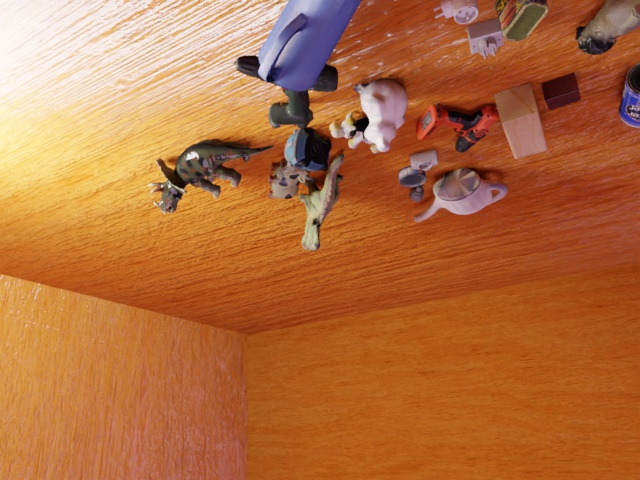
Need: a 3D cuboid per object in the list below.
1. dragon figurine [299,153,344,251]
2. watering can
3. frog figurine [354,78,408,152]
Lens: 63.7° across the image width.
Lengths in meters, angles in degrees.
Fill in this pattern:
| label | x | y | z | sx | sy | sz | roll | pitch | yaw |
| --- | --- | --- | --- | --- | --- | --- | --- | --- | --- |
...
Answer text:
| label | x | y | z | sx | sy | sz | roll | pitch | yaw |
| --- | --- | --- | --- | --- | --- | --- | --- | --- | --- |
| dragon figurine | 0.005 | -0.082 | 1.633 | 0.122 | 0.247 | 0.403 | 7 | 157 | -11 |
| watering can | 0.444 | -0.138 | 1.726 | 0.345 | 0.106 | 0.222 | -17 | 153 | 28 |
| frog figurine | 0.153 | -0.298 | 1.224 | 0.122 | 0.162 | 0.136 | -18 | 153 | 27 |
